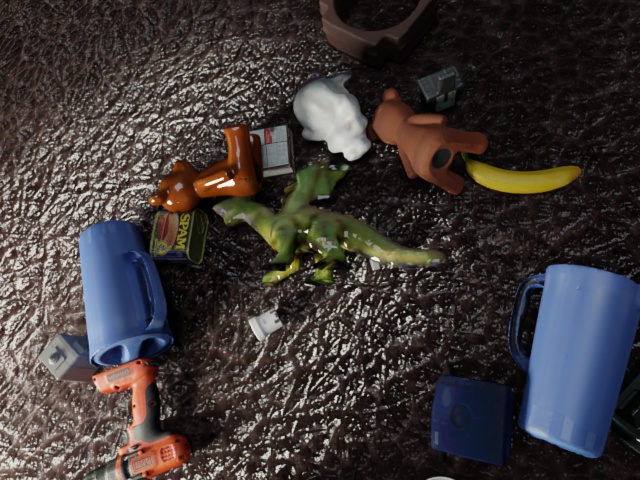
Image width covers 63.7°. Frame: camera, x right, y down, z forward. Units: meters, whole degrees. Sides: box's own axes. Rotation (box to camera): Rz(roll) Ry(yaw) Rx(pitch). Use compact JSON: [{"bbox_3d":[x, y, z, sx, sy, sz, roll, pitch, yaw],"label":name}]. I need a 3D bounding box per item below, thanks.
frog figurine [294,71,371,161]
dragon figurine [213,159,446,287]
[{"bbox_3d":[0.020,-0.217,0.946,0.136,0.123,0.161,-24,73,39],"label":"frog figurine"},{"bbox_3d":[0.003,-0.045,0.886,0.409,0.120,0.248,-5,61,16],"label":"dragon figurine"}]
